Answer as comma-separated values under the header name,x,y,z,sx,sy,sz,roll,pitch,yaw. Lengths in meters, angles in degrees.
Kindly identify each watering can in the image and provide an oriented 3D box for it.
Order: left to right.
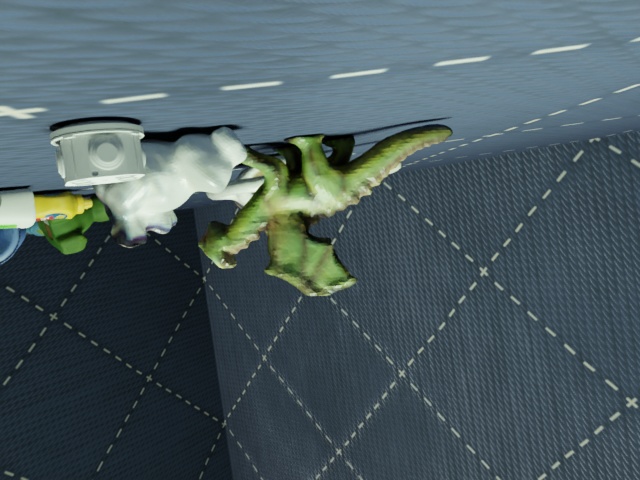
name,x,y,z,sx,sy,sz,roll,pitch,yaw
watering can,-0.039,-0.109,0.972,0.348,0.104,0.224,-9,-176,-13

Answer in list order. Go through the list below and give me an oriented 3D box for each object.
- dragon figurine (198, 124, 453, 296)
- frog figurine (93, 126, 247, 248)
name,x,y,z,sx,sy,sz,roll,pitch,yaw
dragon figurine,0.002,-0.039,0.777,0.410,0.243,0.122,-6,177,10
frog figurine,-0.170,-0.083,0.584,0.158,0.124,0.137,-45,161,17
